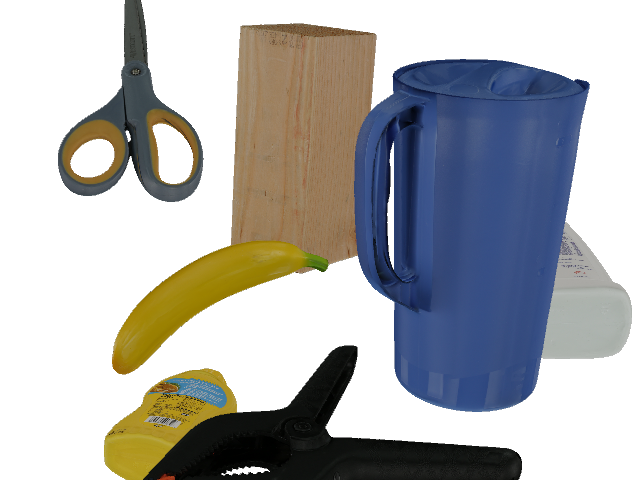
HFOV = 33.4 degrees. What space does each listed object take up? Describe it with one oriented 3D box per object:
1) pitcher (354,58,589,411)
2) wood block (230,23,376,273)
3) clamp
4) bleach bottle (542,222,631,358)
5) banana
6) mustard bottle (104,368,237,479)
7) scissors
[{"bbox_3d":[0.104,-0.003,0.764,0.149,0.243,0.145,5,20,9],"label":"pitcher"},{"bbox_3d":[-0.017,-0.087,0.965,0.090,0.206,0.090,16,21,36],"label":"wood block"},{"bbox_3d":[-0.013,0.117,0.619,0.209,0.036,0.165,-9,24,-29],"label":"clamp"},{"bbox_3d":[0.196,0.013,0.959,0.102,0.068,0.251,-1,26,0],"label":"bleach bottle"},{"bbox_3d":[-0.092,0.047,0.839,0.198,0.069,0.037,-26,35,10],"label":"banana"},{"bbox_3d":[-0.137,0.178,1.075,0.096,0.058,0.191,7,19,12],"label":"mustard bottle"},{"bbox_3d":[-0.136,-0.096,0.688,0.096,0.202,0.016,-16,-37,-17],"label":"scissors"}]
